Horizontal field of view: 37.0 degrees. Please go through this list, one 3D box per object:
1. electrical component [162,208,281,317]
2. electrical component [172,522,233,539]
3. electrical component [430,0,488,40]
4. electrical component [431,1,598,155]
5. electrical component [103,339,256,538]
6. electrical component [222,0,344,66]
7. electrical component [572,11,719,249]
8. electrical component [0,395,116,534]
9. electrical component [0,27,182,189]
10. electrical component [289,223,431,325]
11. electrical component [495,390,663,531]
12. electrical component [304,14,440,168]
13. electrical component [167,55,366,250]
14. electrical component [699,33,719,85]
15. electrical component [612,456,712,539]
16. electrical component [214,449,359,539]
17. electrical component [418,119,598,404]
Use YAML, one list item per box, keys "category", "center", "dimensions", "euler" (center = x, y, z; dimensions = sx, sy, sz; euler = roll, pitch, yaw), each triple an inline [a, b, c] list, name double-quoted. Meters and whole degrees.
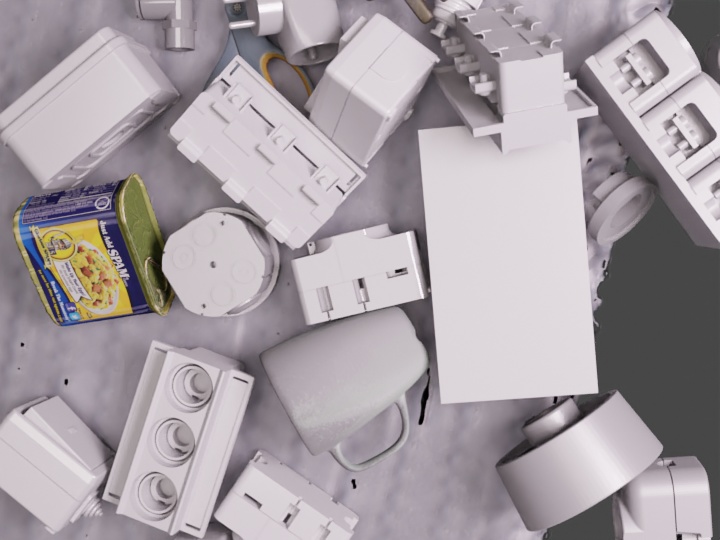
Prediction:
- category: "electrical component"
  center: [-0.100, -0.005, 0.776]
  dimensions: [0.080, 0.051, 0.080]
  euler: [0, 93, 6]
- category: "electrical component"
  center: [-0.095, 0.232, 0.791]
  dimensions: [0.076, 0.047, 0.083]
  euler: [-2, 93, 6]
- category: "electrical component"
  center: [0.072, -0.199, 0.754]
  dimensions: [0.040, 0.040, 0.078]
  euler: [28, 96, 4]
- category: "electrical component"
  center: [0.097, -0.130, 0.704]
  dimensions: [0.079, 0.121, 0.063]
  euler: [-11, 119, -4]
- category: "electrical component"
  center: [-0.127, 0.119, 0.778]
  dimensions: [0.079, 0.063, 0.121]
  euler: [19, 95, 9]
- category: "electrical component"
  center: [-0.056, -0.184, 0.752]
  dimensions: [0.079, 0.044, 0.077]
  euler: [-12, 84, -17]
- category: "electrical component"
  center: [0.216, -0.093, 0.720]
  dimensions: [0.062, 0.089, 0.150]
  euler: [-36, 89, 6]
- category: "electrical component"
  center: [-0.221, 0.143, 0.791]
  dimensions: [0.096, 0.062, 0.061]
  euler: [38, 96, 3]
- category: "electrical component"
  center: [-0.193, -0.114, 0.767]
  dimensions: [0.113, 0.078, 0.057]
  euler: [-38, 91, 6]
- category: "electrical component"
  center: [0.000, 0.000, 0.767]
  dimensions: [0.089, 0.050, 0.055]
  euler: [-13, 93, 6]
- category: "electrical component"
  center: [0.143, 0.123, 0.733]
  dimensions: [0.108, 0.108, 0.060]
  euler: [-33, 83, 7]
- category: "electrical component"
  center: [0.003, -0.121, 0.742]
  dimensions: [0.061, 0.096, 0.061]
  euler: [38, 67, 3]
- category: "electrical component"
  center: [-0.068, -0.076, 0.748]
  dimensions: [0.121, 0.063, 0.079]
  euler: [43, 113, -8]
- category: "electrical component"
  center: [0.265, -0.142, 0.734]
  dimensions: [0.055, 0.047, 0.055]
  euler: [0, 93, 6]
- category: "electrical component"
  center: [0.211, 0.182, 0.752]
  dimensions: [0.059, 0.053, 0.095]
  euler: [-5, 96, 6]
- category: "electrical component"
  center: [-0.055, 0.183, 0.782]
  dimensions: [0.089, 0.050, 0.055]
  euler: [34, 95, 3]
- category: "electrical component"
  center: [0.102, -0.007, 0.751]
  dimensions: [0.105, 0.060, 0.186]
  euler: [-5, 93, 6]
